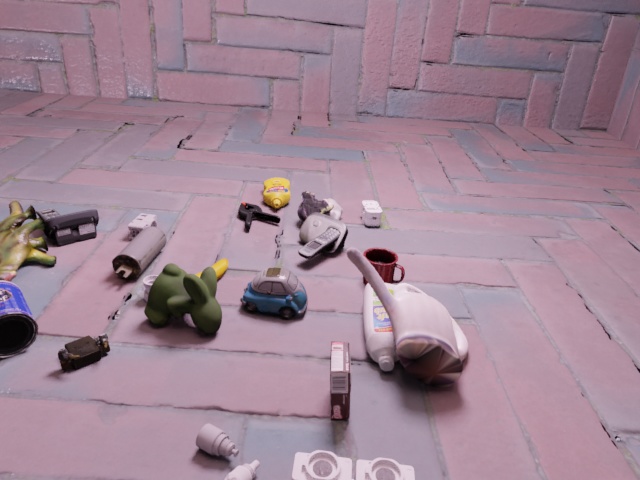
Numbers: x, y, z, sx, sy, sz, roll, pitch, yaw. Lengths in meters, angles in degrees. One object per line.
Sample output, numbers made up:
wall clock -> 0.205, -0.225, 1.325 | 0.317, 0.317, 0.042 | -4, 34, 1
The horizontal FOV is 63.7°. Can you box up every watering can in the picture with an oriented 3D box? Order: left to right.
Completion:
watering can -> 0.186, 0.166, 1.074 | 0.345, 0.102, 0.229 | 34, 29, -17

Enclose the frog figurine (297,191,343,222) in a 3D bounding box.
frog figurine -> 0.005, -0.084, 1.675 | 0.137, 0.124, 0.158 | 5, -11, 20

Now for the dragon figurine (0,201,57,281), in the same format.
dragon figurine -> -0.841, 0.016, 1.329 | 0.246, 0.119, 0.414 | -27, 39, -34
